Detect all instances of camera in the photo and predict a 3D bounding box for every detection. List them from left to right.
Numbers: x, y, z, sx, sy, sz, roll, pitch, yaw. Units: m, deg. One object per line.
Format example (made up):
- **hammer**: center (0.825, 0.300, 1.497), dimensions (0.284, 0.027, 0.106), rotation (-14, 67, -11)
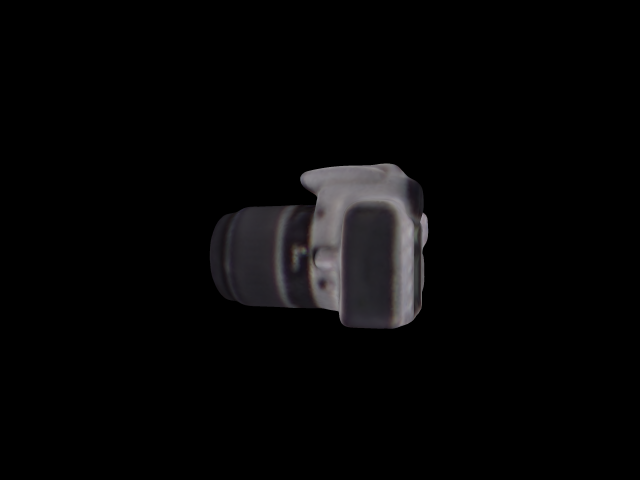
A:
- **camera**: center (0.004, 0.001, 0.400), dimensions (0.136, 0.101, 0.143), rotation (0, 0, 13)
